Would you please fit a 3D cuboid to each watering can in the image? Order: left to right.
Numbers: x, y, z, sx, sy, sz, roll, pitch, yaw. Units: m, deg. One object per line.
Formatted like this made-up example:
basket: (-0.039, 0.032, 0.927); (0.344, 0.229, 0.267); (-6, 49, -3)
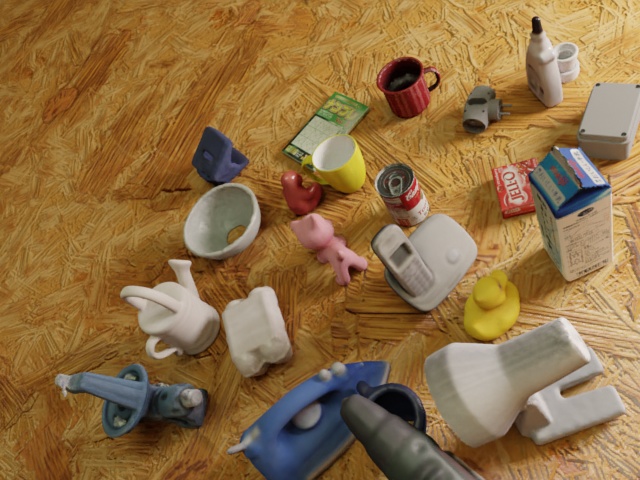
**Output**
watering can: (-0.269, 0.118, 1.012); (0.100, 0.195, 0.172); (-17, 55, 17)

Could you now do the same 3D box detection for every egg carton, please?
egg carton: (-0.108, 0.157, 0.986); (0.107, 0.070, 0.150); (-29, 52, 9)

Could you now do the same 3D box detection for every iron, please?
iron: (-0.015, 0.247, 0.837); (0.258, 0.142, 0.118); (-43, 52, -2)

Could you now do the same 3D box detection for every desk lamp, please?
desk lamp: (0.250, 0.174, 0.700); (0.203, 0.214, 0.117); (-26, 53, 11)

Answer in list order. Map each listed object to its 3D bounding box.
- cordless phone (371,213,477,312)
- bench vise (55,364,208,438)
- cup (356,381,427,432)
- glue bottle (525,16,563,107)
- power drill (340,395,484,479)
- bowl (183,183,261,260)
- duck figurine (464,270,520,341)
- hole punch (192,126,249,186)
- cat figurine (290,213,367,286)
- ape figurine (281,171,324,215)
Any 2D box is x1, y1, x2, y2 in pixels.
cordless phone: (0.153, 0.012, 0.866); (0.093, 0.186, 0.148); (33, 80, 37)
bench vise: (-0.300, 0.244, 0.934); (0.207, 0.220, 0.121); (-24, 53, 12)
cup: (0.103, 0.250, 0.805); (0.092, 0.095, 0.117); (-47, 52, -6)
glue bottle: (0.370, -0.303, 0.955); (0.037, 0.174, 0.078); (-28, 53, 10)
power drill: (0.138, 0.288, 0.692); (0.228, 0.209, 0.076); (33, 79, 37)
bowl: (-0.181, -0.026, 1.130); (0.167, 0.075, 0.167); (-13, 56, 20)
duck figurine: (0.245, 0.091, 0.835); (0.077, 0.086, 0.105); (26, 76, 36)
hole punch: (-0.225, -0.176, 1.234); (0.101, 0.091, 0.108); (-48, 52, -6)
cat figurine: (0.009, 0.004, 0.988); (0.067, 0.118, 0.127); (-44, 52, -3)
ape figurine: (-0.043, -0.098, 1.093); (0.077, 0.092, 0.076); (23, 74, 35)
